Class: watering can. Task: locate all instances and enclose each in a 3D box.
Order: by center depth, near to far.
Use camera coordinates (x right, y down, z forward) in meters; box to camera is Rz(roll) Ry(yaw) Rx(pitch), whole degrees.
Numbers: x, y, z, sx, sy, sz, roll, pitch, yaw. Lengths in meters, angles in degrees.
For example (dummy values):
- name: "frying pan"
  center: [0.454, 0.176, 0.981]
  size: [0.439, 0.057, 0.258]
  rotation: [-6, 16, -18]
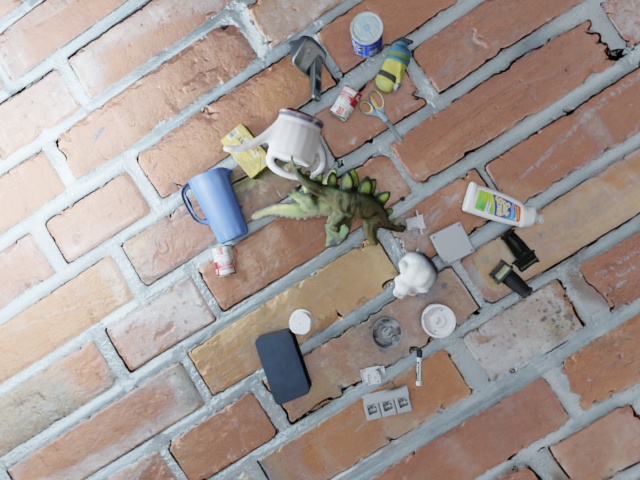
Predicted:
- name: "watering can"
  center: [-0.122, -0.325, 1.671]
  size: [0.346, 0.104, 0.225]
  rotation: [16, 86, -23]

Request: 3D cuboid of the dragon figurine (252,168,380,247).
- name: "dragon figurine"
  center: [0.005, -0.086, 1.701]
  size: [0.409, 0.123, 0.242]
  rotation: [-30, 96, 6]

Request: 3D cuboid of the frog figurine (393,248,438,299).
- name: "frog figurine"
  center: [0.297, 0.119, 1.662]
  size: [0.160, 0.123, 0.136]
  rotation: [-40, 106, -6]
